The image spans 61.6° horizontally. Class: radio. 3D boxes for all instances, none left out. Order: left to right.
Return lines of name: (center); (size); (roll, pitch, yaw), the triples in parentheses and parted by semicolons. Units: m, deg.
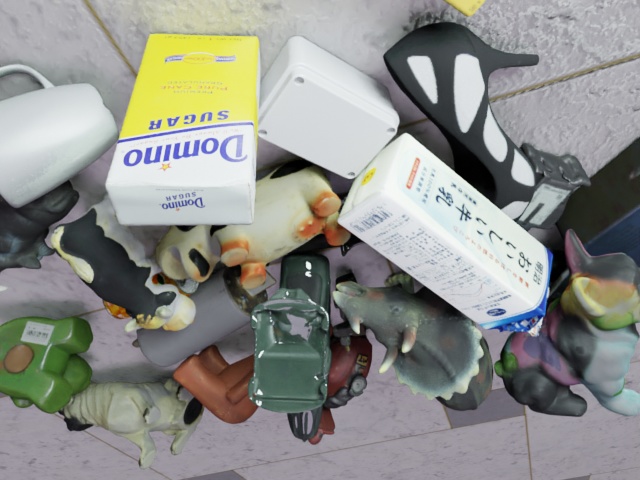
radio: (0.382, -0.055, 0.571); (0.131, 0.073, 0.229); (17, 136, -25)

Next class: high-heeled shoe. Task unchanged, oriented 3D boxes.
high-heeled shoe: (0.121, -0.075, 0.504); (0.145, 0.086, 0.248); (-9, 127, -13)

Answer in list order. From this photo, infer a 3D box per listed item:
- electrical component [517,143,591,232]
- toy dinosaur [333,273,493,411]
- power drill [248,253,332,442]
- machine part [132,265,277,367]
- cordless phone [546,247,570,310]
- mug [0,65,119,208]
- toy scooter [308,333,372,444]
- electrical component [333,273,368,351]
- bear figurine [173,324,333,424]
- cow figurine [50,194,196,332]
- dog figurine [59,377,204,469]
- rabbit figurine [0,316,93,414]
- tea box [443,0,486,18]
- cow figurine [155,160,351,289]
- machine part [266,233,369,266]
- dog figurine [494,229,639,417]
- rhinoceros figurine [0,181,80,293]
electrical component: (0.225, -0.041, 0.587); (0.075, 0.048, 0.119); (9, 137, -15)
toy dinosaur: (0.164, 0.148, 0.689); (0.131, 0.192, 0.404); (-20, 135, 20)
power drill: (-0.020, 0.127, 0.586); (0.086, 0.232, 0.207); (1, 176, 10)
machine part: (-0.151, 0.097, 0.685); (0.243, 0.079, 0.079); (-31, 133, 25)
cordless phone: (0.276, 0.063, 0.704); (0.184, 0.089, 0.146); (12, 138, -2)
mug: (-0.235, -0.097, 0.455); (0.107, 0.109, 0.081); (-28, 177, -18)
toy scooter: (0.013, 0.220, 0.797); (0.075, 0.135, 0.184); (26, 129, -28)
electrical component: (0.036, 0.090, 0.686); (0.045, 0.102, 0.078); (-23, 113, 10)
bear figurine: (-0.083, 0.158, 0.751); (0.132, 0.120, 0.196); (45, 96, 6)
cow figurine: (-0.197, 0.040, 0.559); (0.068, 0.098, 0.167); (-29, 105, 21)
dog figurine: (-0.298, 0.256, 0.860); (0.191, 0.121, 0.172); (15, -178, 26)
rabbit figurine: (-0.385, 0.181, 0.734); (0.159, 0.121, 0.170); (1, 153, -1)
tea box: (0.112, -0.243, 0.333); (0.098, 0.068, 0.169); (19, 134, -26)
cow figurine: (-0.079, -0.019, 0.545); (0.195, 0.127, 0.085); (-27, 137, 3)
machine part: (-0.001, -0.002, 0.589); (0.139, 0.084, 0.039); (-8, 107, 14)
dog figurine: (0.278, 0.095, 0.604); (0.192, 0.108, 0.219); (-9, 129, 29)
rhinoceros figurine: (-0.323, -0.016, 0.551); (0.190, 0.073, 0.112); (-35, 141, 28)
